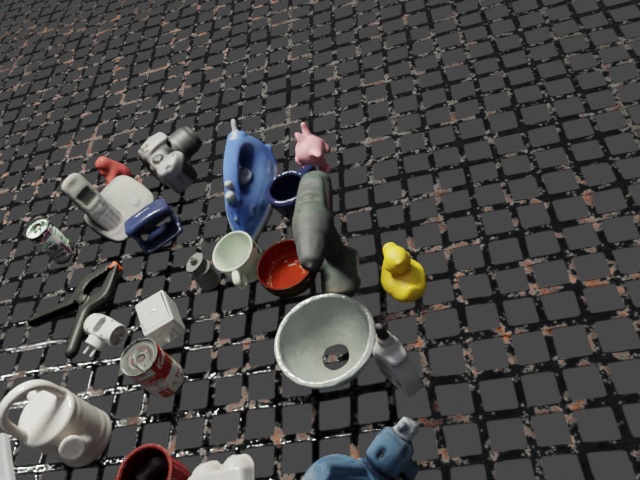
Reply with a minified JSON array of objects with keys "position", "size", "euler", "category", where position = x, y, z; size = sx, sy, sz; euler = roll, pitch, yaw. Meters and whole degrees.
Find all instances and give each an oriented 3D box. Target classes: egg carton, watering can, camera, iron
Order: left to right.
[{"position":[-0.427,0.292,0.924],"size":[0.172,0.194,0.101],"euler":[6,57,24],"category":"watering can"},{"position":[-0.339,-0.203,1.332],"size":[0.137,0.101,0.142],"euler":[-44,52,-15],"category":"camera"},{"position":[-0.139,0.391,0.825],"size":[0.107,0.070,0.150],"euler":[-16,50,8],"category":"egg carton"},{"position":[-0.162,-0.122,1.178],"size":[0.118,0.142,0.258],"euler":[-10,51,13],"category":"iron"}]

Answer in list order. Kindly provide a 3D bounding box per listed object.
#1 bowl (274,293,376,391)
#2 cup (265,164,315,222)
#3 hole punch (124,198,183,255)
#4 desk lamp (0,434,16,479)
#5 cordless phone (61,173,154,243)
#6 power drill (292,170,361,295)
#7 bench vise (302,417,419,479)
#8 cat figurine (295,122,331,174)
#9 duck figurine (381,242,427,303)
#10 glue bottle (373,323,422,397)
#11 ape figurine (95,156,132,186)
[{"position":[0.015,0.175,0.930],"size":[0.167,0.075,0.167],"euler":[-10,52,13],"category":"bowl"},{"position":[-0.043,-0.086,1.137],"size":[0.091,0.095,0.118],"euler":[28,67,34],"category":"cup"},{"position":[-0.366,-0.041,1.223],"size":[0.109,0.091,0.100],"euler":[-36,50,-8],"category":"hole punch"},{"position":[-0.594,0.385,0.901],"size":[0.118,0.214,0.202],"euler":[-33,50,-6],"category":"desk lamp"},{"position":[-0.460,-0.097,1.239],"size":[0.093,0.185,0.148],"euler":[13,60,28],"category":"cordless phone"},{"position":[0.009,0.003,0.975],"size":[0.075,0.209,0.229],"euler":[-13,51,11],"category":"power drill"},{"position":[0.034,0.299,0.733],"size":[0.121,0.220,0.208],"euler":[15,61,29],"category":"bench vise"},{"position":[-0.022,-0.192,1.196],"size":[0.067,0.118,0.127],"euler":[-16,50,8],"category":"cat figurine"},{"position":[0.136,0.049,0.974],"size":[0.077,0.086,0.104],"euler":[-25,50,1],"category":"duck figurine"},{"position":[0.105,0.167,0.838],"size":[0.037,0.173,0.078],"euler":[-40,51,-12],"category":"glue bottle"},{"position":[-0.500,-0.164,1.366],"size":[0.076,0.092,0.077],"euler":[-19,50,6],"category":"ape figurine"}]
